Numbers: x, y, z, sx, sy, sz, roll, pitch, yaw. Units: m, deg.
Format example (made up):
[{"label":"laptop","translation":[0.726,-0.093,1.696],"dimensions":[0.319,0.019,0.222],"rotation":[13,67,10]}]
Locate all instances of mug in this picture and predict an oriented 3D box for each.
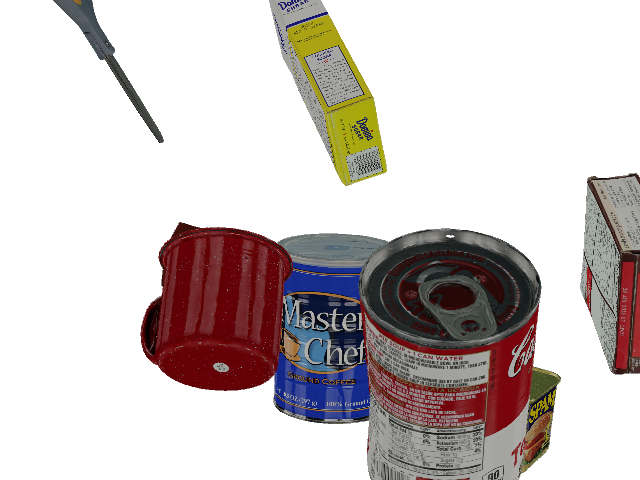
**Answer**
[{"label":"mug","translation":[-0.077,0.052,0.722],"dimensions":[0.117,0.081,0.093],"rotation":[-16,-36,29]}]

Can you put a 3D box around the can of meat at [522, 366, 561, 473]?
[{"label":"can of meat","translation":[0.208,0.187,1.122],"dimensions":[0.058,0.084,0.101],"rotation":[13,17,32]}]

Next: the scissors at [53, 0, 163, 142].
[{"label":"scissors","translation":[-0.194,-0.183,0.938],"dimensions":[0.016,0.201,0.096],"rotation":[-28,28,12]}]

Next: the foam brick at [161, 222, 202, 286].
[{"label":"foam brick","translation":[-0.119,0.024,1.101],"dimensions":[0.078,0.051,0.053],"rotation":[15,32,4]}]

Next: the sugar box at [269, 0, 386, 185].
[{"label":"sugar box","translation":[0.004,-0.140,0.913],"dimensions":[0.048,0.176,0.093],"rotation":[-18,-38,-3]}]

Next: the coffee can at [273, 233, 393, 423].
[{"label":"coffee can","translation":[0.012,0.072,0.913],"dimensions":[0.103,0.140,0.103],"rotation":[2,12,-1]}]

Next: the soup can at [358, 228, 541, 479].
[{"label":"soup can","translation":[0.050,0.056,0.428],"dimensions":[0.068,0.102,0.068],"rotation":[-2,36,1]}]

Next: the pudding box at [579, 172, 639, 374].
[{"label":"pudding box","translation":[0.198,0.019,0.692],"dimensions":[0.039,0.090,0.113],"rotation":[-2,28,2]}]
